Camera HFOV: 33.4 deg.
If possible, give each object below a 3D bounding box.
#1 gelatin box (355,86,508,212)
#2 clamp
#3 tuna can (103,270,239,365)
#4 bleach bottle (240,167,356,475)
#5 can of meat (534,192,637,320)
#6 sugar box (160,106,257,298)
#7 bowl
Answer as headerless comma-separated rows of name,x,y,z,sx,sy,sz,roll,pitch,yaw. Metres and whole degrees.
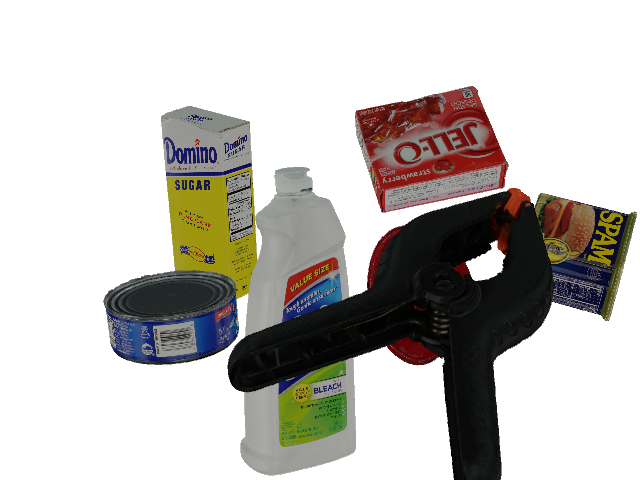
gelatin box,0.075,-0.063,0.729,0.089,0.073,0.030,-12,-35,-4
clamp,0.058,0.038,0.461,0.120,0.039,0.171,36,55,23
tuna can,-0.096,0.049,0.695,0.086,0.034,0.086,-4,18,1
bleach bottle,-0.024,0.065,0.905,0.102,0.251,0.068,-9,14,-25
can of meat,0.214,0.011,0.903,0.084,0.057,0.102,15,45,15
sugar box,-0.109,-0.037,1.050,0.093,0.176,0.048,19,33,41
bowl,0.125,0.059,1.207,0.055,0.162,0.161,-11,-8,43
